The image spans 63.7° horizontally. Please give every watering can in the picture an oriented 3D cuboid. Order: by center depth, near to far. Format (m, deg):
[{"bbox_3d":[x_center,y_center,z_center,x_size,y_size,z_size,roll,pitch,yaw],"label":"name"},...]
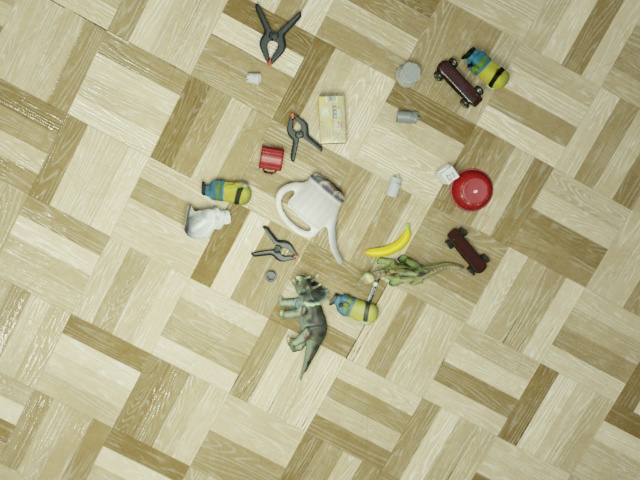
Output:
[{"bbox_3d":[0.006,-0.094,1.860,0.347,0.104,0.224,41,94,-3],"label":"watering can"}]

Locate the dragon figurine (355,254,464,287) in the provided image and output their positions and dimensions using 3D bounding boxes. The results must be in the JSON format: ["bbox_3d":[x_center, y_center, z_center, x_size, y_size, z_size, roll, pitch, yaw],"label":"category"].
[{"bbox_3d":[0.327,0.119,1.820,0.410,0.243,0.122,-7,93,3],"label":"dragon figurine"}]

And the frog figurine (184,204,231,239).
[{"bbox_3d":[-0.406,-0.060,1.860,0.159,0.126,0.134,10,130,-10],"label":"frog figurine"}]
